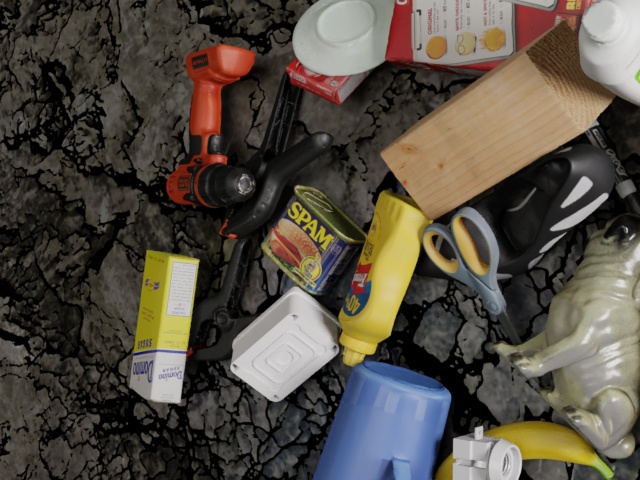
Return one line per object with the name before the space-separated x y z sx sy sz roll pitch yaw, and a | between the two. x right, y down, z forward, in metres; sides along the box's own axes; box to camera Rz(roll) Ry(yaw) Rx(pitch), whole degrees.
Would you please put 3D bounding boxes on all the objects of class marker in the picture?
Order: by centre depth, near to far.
marker | 0.290 -0.071 1.053 0.020 0.020 0.121 -35 70 25

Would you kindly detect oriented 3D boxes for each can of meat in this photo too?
can of meat | -0.008 0.001 1.211 0.102 0.057 0.084 44 112 27

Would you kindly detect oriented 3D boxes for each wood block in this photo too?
wood block | 0.170 -0.112 1.037 0.090 0.090 0.207 52 136 -4

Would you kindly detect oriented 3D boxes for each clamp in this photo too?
clamp | -0.058 -0.091 1.241 0.210 0.036 0.164 -53 32 31
clamp | -0.109 0.081 1.278 0.172 0.039 0.120 -34 71 25

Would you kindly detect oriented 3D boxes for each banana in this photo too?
banana | 0.193 0.222 1.085 0.198 0.037 0.069 -15 80 30

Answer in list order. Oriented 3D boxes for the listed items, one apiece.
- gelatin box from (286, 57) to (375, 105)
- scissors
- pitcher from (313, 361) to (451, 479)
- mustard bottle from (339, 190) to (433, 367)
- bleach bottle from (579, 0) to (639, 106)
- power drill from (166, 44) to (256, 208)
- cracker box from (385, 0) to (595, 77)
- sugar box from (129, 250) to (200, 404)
gelatin box | 0.018 -0.200 1.196 0.073 0.030 0.089 30 67 30
scissors | 0.161 0.057 1.083 0.096 0.016 0.202 6 124 45
pitcher | 0.057 0.258 1.110 0.149 0.144 0.243 18 94 32
mustard bottle | 0.064 0.046 1.146 0.096 0.058 0.192 -128 56 -73
bleach bottle | 0.283 -0.172 0.926 0.068 0.250 0.103 31 103 29
power drill | -0.121 -0.131 1.255 0.185 0.057 0.187 3 84 57
cracker box | 0.187 -0.250 1.096 0.214 0.072 0.164 12 93 32
sugar box | -0.192 0.104 1.304 0.093 0.048 0.176 9 89 64
